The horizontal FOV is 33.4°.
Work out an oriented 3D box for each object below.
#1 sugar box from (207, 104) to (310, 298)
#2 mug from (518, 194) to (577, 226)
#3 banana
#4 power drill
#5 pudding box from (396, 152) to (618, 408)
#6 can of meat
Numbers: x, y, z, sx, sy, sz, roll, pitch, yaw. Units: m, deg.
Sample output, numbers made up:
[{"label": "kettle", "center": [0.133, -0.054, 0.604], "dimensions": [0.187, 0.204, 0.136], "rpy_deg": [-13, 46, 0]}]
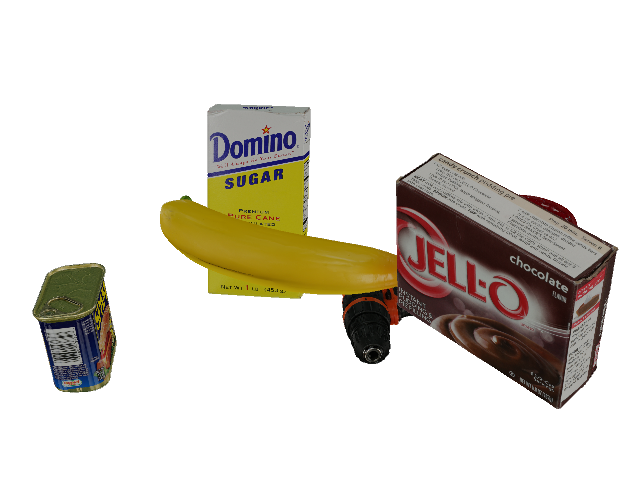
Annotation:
[{"label": "sugar box", "center": [-0.058, -0.037, 0.997], "dimensions": [0.093, 0.176, 0.048], "rpy_deg": [2, 16, 7]}, {"label": "mug", "center": [0.176, 0.021, 0.893], "dimensions": [0.117, 0.081, 0.093], "rpy_deg": [13, 34, 25]}, {"label": "banana", "center": [-0.039, 0.001, 0.700], "dimensions": [0.198, 0.037, 0.069], "rpy_deg": [19, 36, 31]}, {"label": "power drill", "center": [0.117, 0.076, 1.204], "dimensions": [0.187, 0.057, 0.184], "rpy_deg": [-3, 28, -2]}, {"label": "pudding box", "center": [0.089, 0.019, 0.540], "dimensions": [0.114, 0.090, 0.039], "rpy_deg": [31, 54, 33]}, {"label": "can of meat", "center": [-0.226, 0.082, 0.998], "dimensions": [0.057, 0.084, 0.102], "rpy_deg": [-6, 26, -1]}]
